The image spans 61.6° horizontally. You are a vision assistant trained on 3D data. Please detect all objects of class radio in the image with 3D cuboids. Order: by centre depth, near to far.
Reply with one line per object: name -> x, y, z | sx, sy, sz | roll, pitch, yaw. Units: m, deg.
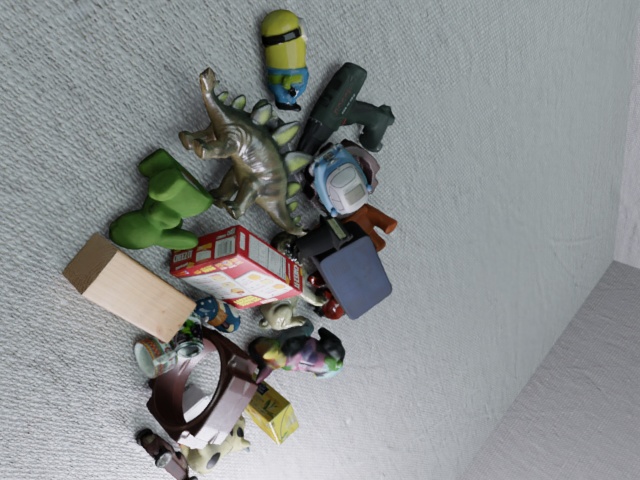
radio -> 0.075, 0.071, 1.239 | 0.131, 0.073, 0.229 | -33, 133, -5

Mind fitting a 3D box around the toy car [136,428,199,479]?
toy car -> -0.322, 0.473, 1.154 | 0.053, 0.089, 0.201 | -47, 138, -25

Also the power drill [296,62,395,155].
power drill -> 0.060, -0.258, 1.189 | 0.207, 0.086, 0.232 | 15, 106, -42

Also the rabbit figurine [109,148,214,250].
rabbit figurine -> -0.281, -0.049, 0.931 | 0.170, 0.121, 0.159 | -41, 144, 2

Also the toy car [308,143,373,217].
toy car -> 0.051, -0.111, 1.086 | 0.109, 0.103, 0.161 | -35, 137, -8

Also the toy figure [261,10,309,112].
toy figure -> -0.065, -0.334, 1.008 | 0.089, 0.082, 0.180 | -21, 127, -41

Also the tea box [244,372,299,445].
tea box -> -0.134, 0.379, 1.241 | 0.068, 0.170, 0.098 | -38, 135, -28

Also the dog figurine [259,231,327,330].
dog figurine -> -0.094, 0.091, 1.204 | 0.172, 0.121, 0.190 | -42, 121, -28

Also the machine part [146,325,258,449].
machine part -> -0.236, 0.285, 1.060 | 0.201, 0.201, 0.087 | -57, 137, -7

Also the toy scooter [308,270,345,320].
toy scooter -> 0.019, 0.122, 1.342 | 0.135, 0.075, 0.183 | -10, 114, -44

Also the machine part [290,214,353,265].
machine part -> -0.002, -0.003, 1.123 | 0.139, 0.084, 0.039 | -30, 168, -29

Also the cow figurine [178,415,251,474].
cow figurine -> -0.228, 0.456, 1.220 | 0.195, 0.086, 0.127 | -30, 105, -66

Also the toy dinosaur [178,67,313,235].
toy dinosaur -> -0.111, -0.126, 0.989 | 0.198, 0.105, 0.470 | -37, 143, -15

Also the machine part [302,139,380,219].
machine part -> 0.045, -0.134, 1.175 | 0.179, 0.056, 0.179 | -18, 132, -22

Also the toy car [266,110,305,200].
toy car -> -0.090, -0.168, 1.089 | 0.073, 0.056, 0.201 | -37, 132, -19

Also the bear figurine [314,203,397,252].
bear figurine -> 0.070, -0.011, 1.286 | 0.196, 0.132, 0.120 | -33, 157, -39

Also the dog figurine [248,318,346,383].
dog figurine -> -0.061, 0.277, 1.268 | 0.219, 0.192, 0.108 | -16, 129, -59

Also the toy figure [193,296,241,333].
toy figure -> -0.207, 0.146, 1.078 | 0.058, 0.064, 0.154 | -64, 158, -16
